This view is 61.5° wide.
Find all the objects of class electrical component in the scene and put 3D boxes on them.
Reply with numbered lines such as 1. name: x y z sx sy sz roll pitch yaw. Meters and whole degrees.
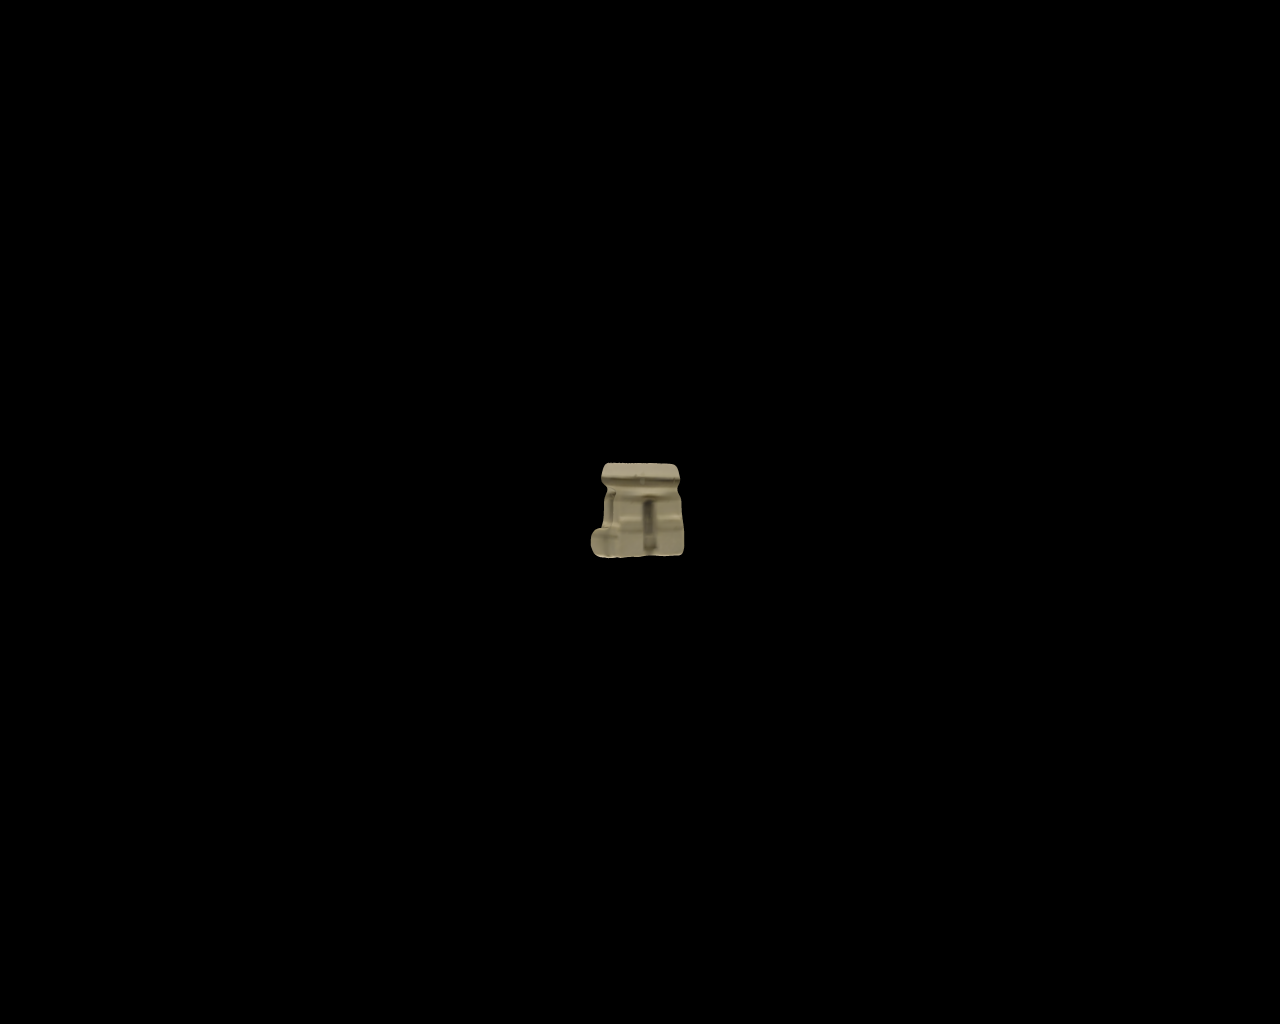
1. electrical component: 0.001 -0.003 0.650 0.066 0.055 0.048 -1 4 -20
